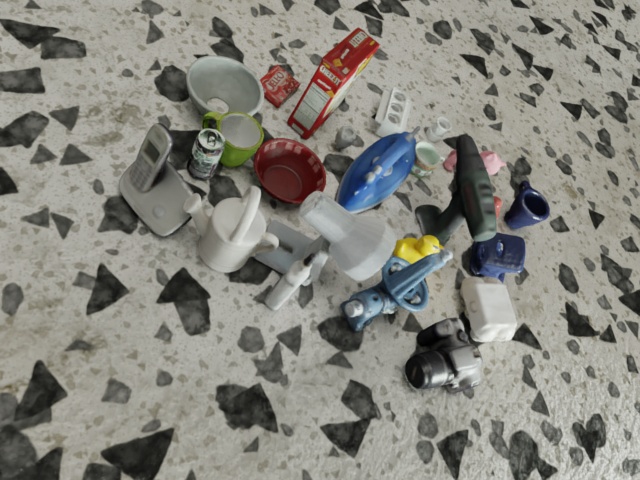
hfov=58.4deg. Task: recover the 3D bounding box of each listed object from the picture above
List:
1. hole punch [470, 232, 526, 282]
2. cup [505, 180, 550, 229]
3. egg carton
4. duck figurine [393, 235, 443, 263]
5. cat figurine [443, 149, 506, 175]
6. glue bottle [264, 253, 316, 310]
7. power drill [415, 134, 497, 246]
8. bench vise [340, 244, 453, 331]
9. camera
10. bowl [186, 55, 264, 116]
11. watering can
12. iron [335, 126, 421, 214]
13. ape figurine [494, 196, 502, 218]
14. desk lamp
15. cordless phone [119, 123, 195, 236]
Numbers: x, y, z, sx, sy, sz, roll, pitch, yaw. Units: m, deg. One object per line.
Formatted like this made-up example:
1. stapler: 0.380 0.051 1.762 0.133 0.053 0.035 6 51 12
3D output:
1. hole punch: 0.412 0.035 1.330 0.101 0.091 0.109 25 55 -12
2. cup: 0.506 -0.081 1.439 0.092 0.094 0.117 1 63 -26
3. egg carton: 0.364 0.151 1.254 0.107 0.069 0.150 3 62 -25
4. duck figurine: 0.218 0.019 1.245 0.105 0.086 0.077 15 57 -18
5. cat figurine: 0.395 -0.199 1.435 0.128 0.117 0.067 35 53 -4
6. glue bottle: -0.046 0.066 1.033 0.037 0.173 0.078 39 53 -2
7. power drill: 0.302 -0.087 1.269 0.076 0.208 0.229 -4 65 -28
8. bench vise: 0.152 0.097 1.085 0.121 0.219 0.208 45 53 3
9. camera: 0.238 0.231 1.127 0.137 0.100 0.143 -6 66 -29
10. bowl: -0.208 -0.307 1.222 0.168 0.074 0.167 12 59 -20
11. watering can: -0.155 -0.026 1.017 0.173 0.193 0.101 3 62 -25
12. iron: 0.133 -0.157 1.267 0.118 0.141 0.259 42 53 1
13. ape figurine: 0.407 -0.073 1.387 0.078 0.092 0.076 17 57 -17
14. desk lamp: 0.010 0.004 1.070 0.203 0.213 0.118 27 54 -10
15. cordless phone: -0.274 -0.106 1.008 0.147 0.184 0.094 47 53 4
